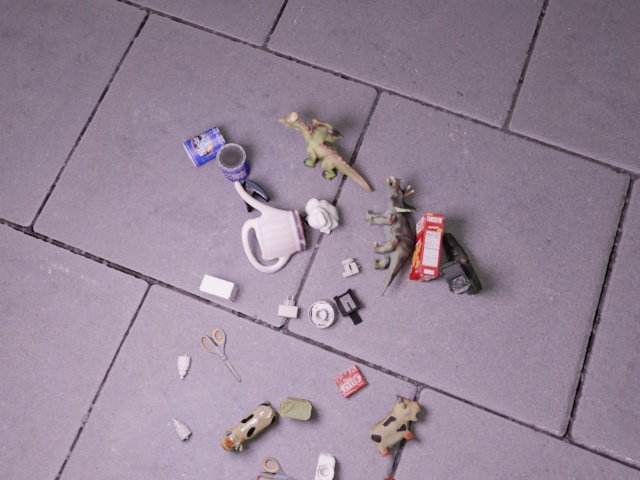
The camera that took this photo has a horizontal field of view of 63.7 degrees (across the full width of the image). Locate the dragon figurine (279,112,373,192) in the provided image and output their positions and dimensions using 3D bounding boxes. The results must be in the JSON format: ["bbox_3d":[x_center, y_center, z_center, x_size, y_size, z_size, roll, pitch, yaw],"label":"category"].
[{"bbox_3d":[0.031,-0.328,1.837,0.412,0.239,0.123,32,74,10],"label":"dragon figurine"}]

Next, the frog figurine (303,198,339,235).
[{"bbox_3d":[0.006,-0.091,1.811,0.123,0.157,0.138,-37,80,-9],"label":"frog figurine"}]

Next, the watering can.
[{"bbox_3d":[-0.167,-0.054,1.788,0.225,0.105,0.343,-14,106,-11],"label":"watering can"}]
